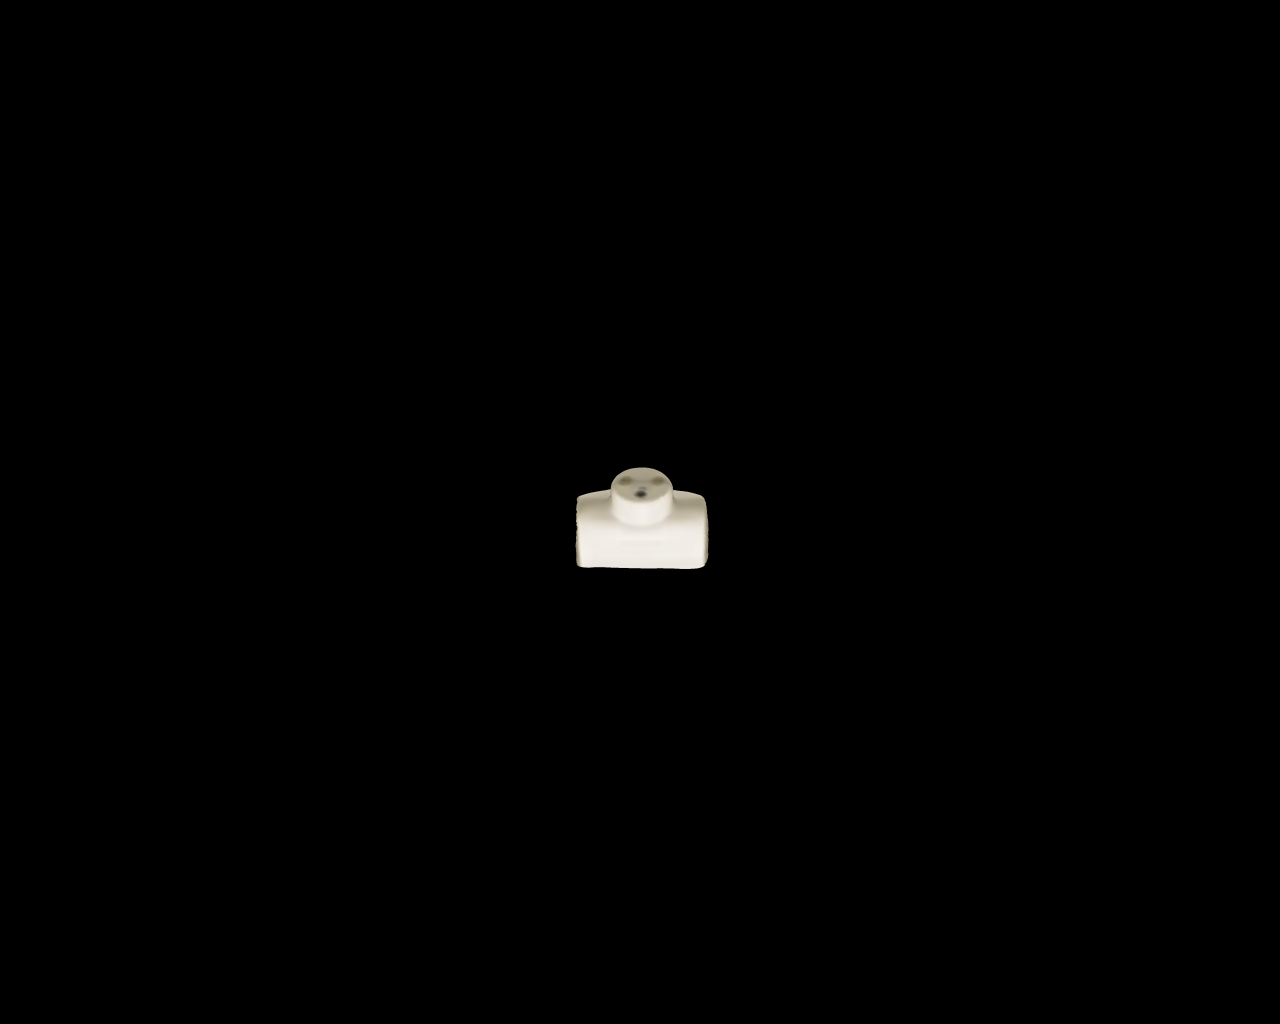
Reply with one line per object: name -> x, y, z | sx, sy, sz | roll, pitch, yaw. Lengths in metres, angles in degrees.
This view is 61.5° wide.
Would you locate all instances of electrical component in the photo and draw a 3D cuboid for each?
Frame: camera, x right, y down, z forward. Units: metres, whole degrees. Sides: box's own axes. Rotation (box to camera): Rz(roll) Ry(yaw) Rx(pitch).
electrical component -> 0.001, -0.003, 0.650 | 0.077, 0.079, 0.043 | 0, 37, 0
